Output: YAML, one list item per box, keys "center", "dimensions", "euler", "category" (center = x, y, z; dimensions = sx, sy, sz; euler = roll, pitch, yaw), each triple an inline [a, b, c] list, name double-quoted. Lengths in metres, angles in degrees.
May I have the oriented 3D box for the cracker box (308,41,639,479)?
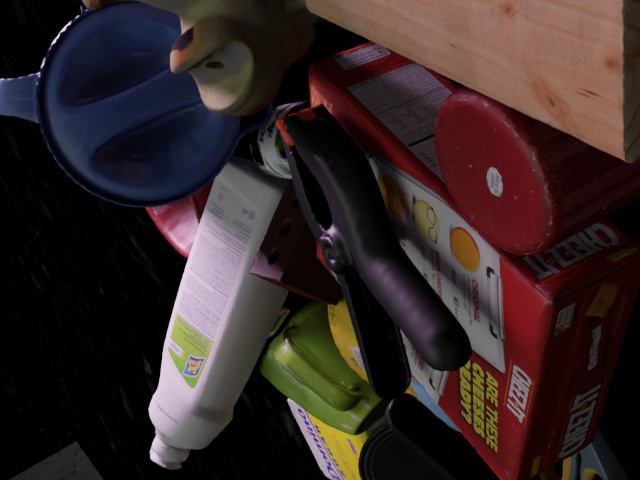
- center: [0.077, 0.008, 0.607]
  dimensions: [0.214, 0.072, 0.164]
  euler: [49, 154, 37]
  category: "cracker box"

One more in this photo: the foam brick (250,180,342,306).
- center: [-0.005, 0.001, 0.772]
  dimensions: [0.051, 0.078, 0.053]
  euler: [26, 173, -27]
  category: "foam brick"

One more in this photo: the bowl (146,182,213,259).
- center: [-0.133, -0.062, 1.027]
  dimensions: [0.162, 0.055, 0.162]
  euler: [48, 155, 31]
  category: "bowl"

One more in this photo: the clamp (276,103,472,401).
- center: [0.026, 0.005, 0.566]
  dimensions: [0.171, 0.039, 0.120]
  euler: [66, 156, 1]
  category: "clamp"

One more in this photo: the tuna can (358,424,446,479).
- center: [0.073, 0.180, 0.823]
  dimensions: [0.086, 0.086, 0.034]
  euler: [41, 153, 41]
  category: "tuna can"

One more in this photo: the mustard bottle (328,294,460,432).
- center: [0.082, 0.086, 0.724]
  dimensions: [0.192, 0.058, 0.096]
  euler: [21, 144, 59]
  category: "mustard bottle"

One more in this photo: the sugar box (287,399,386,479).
- center: [0.034, 0.185, 0.969]
  dimensions: [0.093, 0.048, 0.176]
  euler: [64, 157, -9]
  category: "sugar box"

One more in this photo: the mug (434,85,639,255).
- center: [0.100, -0.047, 0.491]
  dimensions: [0.117, 0.081, 0.093]
  euler: [18, 133, 60]
  category: "mug"

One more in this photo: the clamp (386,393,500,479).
- center: [0.127, 0.177, 0.695]
  dimensions: [0.165, 0.036, 0.210]
  euler: [26, 156, 30]
  category: "clamp"

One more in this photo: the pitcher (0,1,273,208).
- center: [-0.132, -0.100, 0.787]
  dimensions: [0.149, 0.145, 0.243]
  euler: [45, -179, -7]
  category: "pitcher"

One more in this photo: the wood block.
- center: [0.078, -0.123, 0.437]
  dimensions: [0.206, 0.090, 0.090]
  euler: [37, 148, 47]
  category: "wood block"

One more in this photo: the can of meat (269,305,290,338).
- center: [-0.080, 0.058, 1.056]
  dimensions: [0.084, 0.057, 0.102]
  euler: [60, 158, 12]
  category: "can of meat"

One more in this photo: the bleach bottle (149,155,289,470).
- center: [-0.083, 0.064, 0.859]
  dimensions: [0.103, 0.068, 0.251]
  euler: [34, 105, 49]
  category: "bleach bottle"

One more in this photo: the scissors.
- center: [0.163, 0.107, 0.627]
  dimensions: [0.096, 0.016, 0.202]
  euler: [50, 156, 31]
  category: "scissors"
